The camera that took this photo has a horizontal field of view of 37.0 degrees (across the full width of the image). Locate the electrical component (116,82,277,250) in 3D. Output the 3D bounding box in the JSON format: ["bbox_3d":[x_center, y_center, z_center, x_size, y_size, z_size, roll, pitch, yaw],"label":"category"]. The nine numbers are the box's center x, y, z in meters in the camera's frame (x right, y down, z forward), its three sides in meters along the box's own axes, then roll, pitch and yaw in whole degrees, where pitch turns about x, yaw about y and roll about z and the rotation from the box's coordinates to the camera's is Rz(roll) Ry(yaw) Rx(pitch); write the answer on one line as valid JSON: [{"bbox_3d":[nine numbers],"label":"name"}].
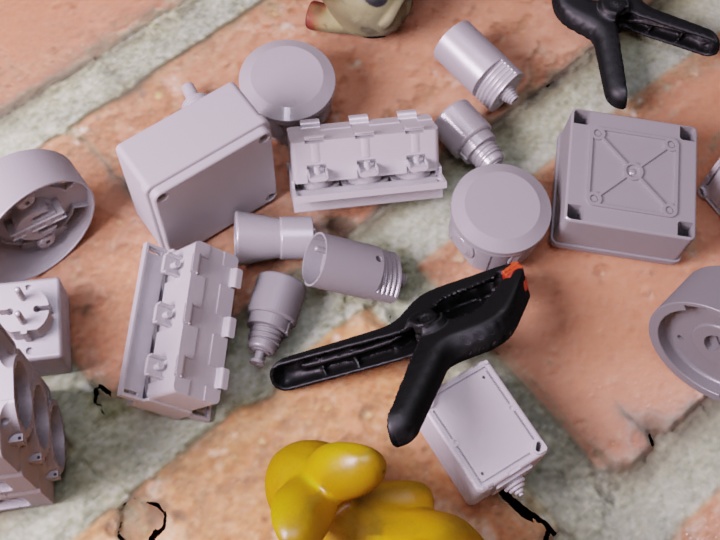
[{"bbox_3d":[-0.125,-0.077,0.846,0.109,0.108,0.056,-33,69,-16],"label":"electrical component"}]

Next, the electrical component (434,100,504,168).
[{"bbox_3d":[0.096,-0.108,0.908,0.040,0.040,0.078,-35,72,-16],"label":"electrical component"}]

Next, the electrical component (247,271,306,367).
[{"bbox_3d":[-0.069,0.037,0.835,0.040,0.040,0.078,14,66,3],"label":"electrical component"}]

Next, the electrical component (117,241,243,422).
[{"bbox_3d":[-0.131,0.044,0.810,0.079,0.063,0.121,24,60,-37],"label":"electrical component"}]

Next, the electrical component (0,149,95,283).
[{"bbox_3d":[-0.255,-0.043,0.831,0.099,0.099,0.064,-27,64,-14],"label":"electrical component"}]

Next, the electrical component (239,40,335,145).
[{"bbox_3d":[-0.062,-0.150,0.912,0.080,0.051,0.080,1,66,-3],"label":"electrical component"}]

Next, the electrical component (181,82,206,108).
[{"bbox_3d":[-0.135,-0.132,0.910,0.035,0.035,0.061,-23,68,-13],"label":"electrical component"}]

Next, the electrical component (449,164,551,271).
[{"bbox_3d":[0.112,-0.041,0.874,0.080,0.051,0.080,1,66,-3],"label":"electrical component"}]

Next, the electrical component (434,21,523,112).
[{"bbox_3d":[0.107,-0.174,0.936,0.043,0.043,0.081,-38,73,-17],"label":"electrical component"}]

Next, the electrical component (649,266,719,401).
[{"bbox_3d":[0.283,0.045,0.817,0.108,0.108,0.060,37,63,13],"label":"electrical component"}]

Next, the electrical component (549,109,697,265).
[{"bbox_3d":[0.218,-0.068,0.889,0.109,0.056,0.108,9,66,0],"label":"electrical component"}]

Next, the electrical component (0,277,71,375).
[{"bbox_3d":[-0.248,0.037,0.806,0.047,0.076,0.065,-6,67,-6],"label":"electrical component"}]

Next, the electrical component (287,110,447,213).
[{"bbox_3d":[0.003,-0.090,0.876,0.121,0.063,0.078,-6,26,-6],"label":"electrical component"}]

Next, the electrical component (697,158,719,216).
[{"bbox_3d":[0.340,-0.058,0.888,0.061,0.061,0.096,-30,71,-15],"label":"electrical component"}]

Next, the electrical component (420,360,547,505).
[{"bbox_3d":[0.090,0.127,0.793,0.062,0.061,0.096,-29,71,-15],"label":"electrical component"}]

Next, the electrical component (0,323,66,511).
[{"bbox_3d":[-0.249,0.105,0.736,0.062,0.150,0.089,-7,67,-5],"label":"electrical component"}]

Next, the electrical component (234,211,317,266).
[{"bbox_3d":[-0.068,-0.026,0.864,0.065,0.044,0.044,-1,66,-9],"label":"electrical component"}]

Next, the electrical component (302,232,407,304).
[{"bbox_3d":[0.000,0.000,0.849,0.081,0.043,0.043,13,63,-26],"label":"electrical component"}]
